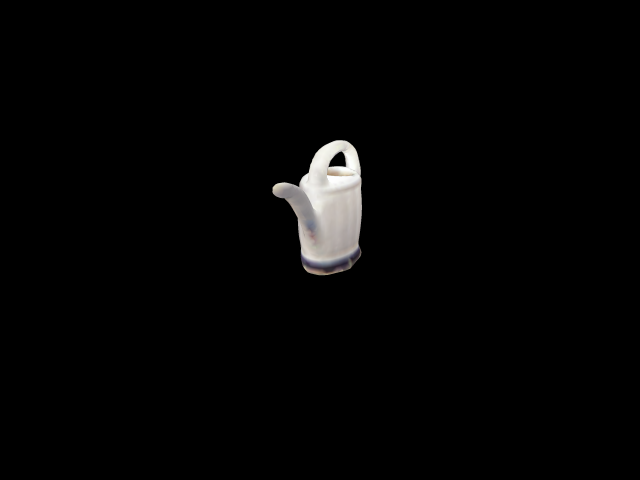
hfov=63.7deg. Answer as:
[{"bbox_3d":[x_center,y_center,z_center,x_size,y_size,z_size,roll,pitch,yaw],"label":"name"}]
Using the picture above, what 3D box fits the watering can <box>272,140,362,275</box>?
[{"bbox_3d":[0.003,-0.043,0.850,0.104,0.221,0.353,7,21,20],"label":"watering can"}]
